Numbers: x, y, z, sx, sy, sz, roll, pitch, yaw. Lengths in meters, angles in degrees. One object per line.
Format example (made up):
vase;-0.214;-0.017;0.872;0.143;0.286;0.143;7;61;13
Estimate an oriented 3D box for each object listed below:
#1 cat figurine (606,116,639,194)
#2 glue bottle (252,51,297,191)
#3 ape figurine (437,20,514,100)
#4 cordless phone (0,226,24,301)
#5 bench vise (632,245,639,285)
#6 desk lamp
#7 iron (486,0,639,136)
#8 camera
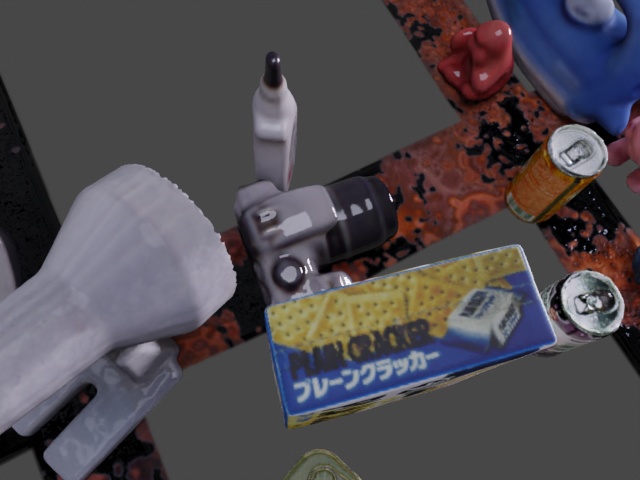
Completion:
cat figurine;0.342;-0.101;0.553;0.128;0.118;0.067;-29;74;-13
glue bottle;-0.040;-0.103;0.498;0.037;0.173;0.078;5;70;-2
ape figurine;0.168;-0.190;0.587;0.076;0.092;0.078;8;70;-1
cordless phone;-0.325;0.012;0.431;0.147;0.185;0.094;-6;70;-6
bench vise;0.401;0.020;0.459;0.207;0.220;0.121;9;70;0
desk lamp;-0.157;0.069;0.407;0.118;0.213;0.203;39;72;10
iron;0.269;-0.243;0.587;0.119;0.141;0.258;-31;75;-14
camera;0.005;0.002;0.502;0.137;0.101;0.143;-20;73;-10
